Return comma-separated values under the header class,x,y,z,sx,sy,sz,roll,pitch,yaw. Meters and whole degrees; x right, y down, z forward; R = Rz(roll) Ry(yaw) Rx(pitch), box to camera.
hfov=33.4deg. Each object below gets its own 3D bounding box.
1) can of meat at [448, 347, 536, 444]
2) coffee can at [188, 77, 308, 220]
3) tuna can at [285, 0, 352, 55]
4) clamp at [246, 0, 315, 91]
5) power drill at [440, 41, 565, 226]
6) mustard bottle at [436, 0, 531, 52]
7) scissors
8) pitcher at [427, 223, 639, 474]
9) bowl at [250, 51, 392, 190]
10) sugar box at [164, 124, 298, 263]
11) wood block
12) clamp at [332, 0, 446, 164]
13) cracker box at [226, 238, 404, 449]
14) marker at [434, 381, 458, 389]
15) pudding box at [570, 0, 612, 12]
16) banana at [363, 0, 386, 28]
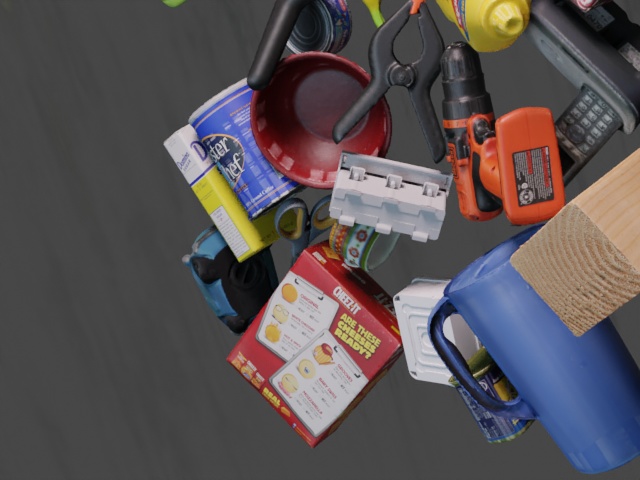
class,x,y,z,sx,sy,sz,roll,pitch,yaw
can of meat,0.201,0.162,1.167,0.058,0.101,0.084,-27,96,47
coffee can,-0.075,-0.109,1.263,0.103,0.102,0.140,-34,89,47
tuna can,-0.008,-0.241,1.176,0.086,0.033,0.086,22,126,33
clamp,-0.034,-0.282,1.135,0.210,0.036,0.165,-46,53,22
power drill,0.167,-0.096,1.020,0.188,0.057,0.184,-129,26,-75
mustard bottle,0.144,-0.221,0.949,0.191,0.058,0.096,-106,11,-59
scissors,-0.009,0.002,1.317,0.202,0.096,0.016,75,172,-60
pitcher,0.234,0.117,1.086,0.149,0.144,0.243,-31,94,47
bowl,0.006,-0.139,1.183,0.162,0.055,0.162,7,120,13
sugar box,-0.107,-0.070,1.321,0.048,0.093,0.176,-31,91,47
wood block,0.268,-0.014,0.926,0.090,0.205,0.091,49,136,9
clamp,0.074,-0.165,1.102,0.120,0.039,0.171,2,102,-1
cracker box,0.002,0.130,1.328,0.164,0.072,0.214,44,124,13
marker,0.159,0.166,1.266,0.121,0.020,0.020,13,121,37
pudding box,0.218,-0.252,0.921,0.113,0.089,0.039,48,134,13
banana,0.084,-0.301,1.059,0.069,0.037,0.198,36,136,-1
